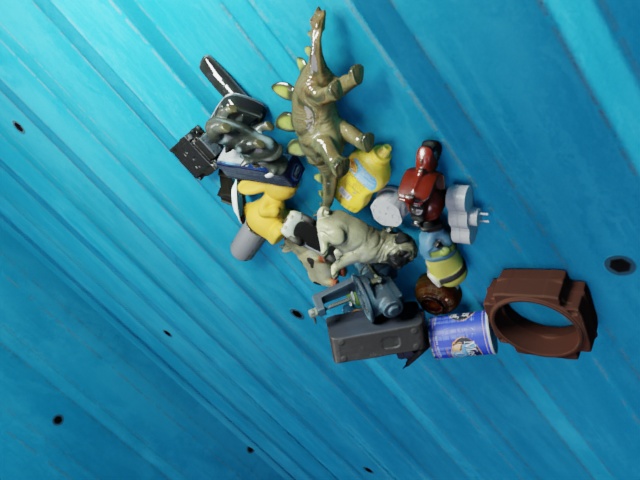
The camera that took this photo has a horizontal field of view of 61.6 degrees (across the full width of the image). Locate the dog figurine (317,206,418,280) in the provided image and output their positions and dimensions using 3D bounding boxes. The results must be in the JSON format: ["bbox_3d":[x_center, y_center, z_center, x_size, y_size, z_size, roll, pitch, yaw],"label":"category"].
[{"bbox_3d":[0.102,-0.011,1.154,0.191,0.121,0.172,-14,131,17],"label":"dog figurine"}]

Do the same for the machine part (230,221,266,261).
[{"bbox_3d":[-0.192,-0.007,1.489,0.079,0.079,0.243,37,146,-3],"label":"machine part"}]

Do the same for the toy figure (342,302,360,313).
[{"bbox_3d":[0.128,0.225,1.519,0.155,0.058,0.064,20,104,23],"label":"toy figure"}]

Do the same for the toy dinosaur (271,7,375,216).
[{"bbox_3d":[0.004,-0.208,1.045,0.199,0.105,0.470,34,142,39],"label":"toy dinosaur"}]

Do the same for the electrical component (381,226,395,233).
[{"bbox_3d":[0.170,0.011,1.223,0.102,0.078,0.045,43,-177,-3],"label":"electrical component"}]

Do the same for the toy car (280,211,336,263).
[{"bbox_3d":[-0.003,-0.004,1.295,0.201,0.073,0.056,27,-177,-31],"label":"toy car"}]

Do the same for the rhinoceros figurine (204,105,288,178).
[{"bbox_3d":[-0.145,-0.193,1.100,0.190,0.073,0.112,27,143,-26],"label":"rhinoceros figurine"}]

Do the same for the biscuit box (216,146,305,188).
[{"bbox_3d":[-0.137,-0.170,1.234,0.203,0.059,0.062,13,159,28],"label":"biscuit box"}]

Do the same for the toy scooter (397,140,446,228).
[{"bbox_3d":[0.194,-0.088,1.027,0.075,0.135,0.183,14,141,25],"label":"toy scooter"}]

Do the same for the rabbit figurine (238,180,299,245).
[{"bbox_3d":[-0.112,-0.104,1.306,0.162,0.122,0.173,40,132,9],"label":"rabbit figurine"}]

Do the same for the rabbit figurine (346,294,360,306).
[{"bbox_3d":[0.132,0.173,1.404,0.170,0.121,0.159,45,154,11],"label":"rabbit figurine"}]

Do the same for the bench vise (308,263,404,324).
[{"bbox_3d":[0.079,0.112,1.260,0.128,0.241,0.224,75,171,-51],"label":"bench vise"}]

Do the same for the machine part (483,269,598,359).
[{"bbox_3d":[0.465,0.159,1.136,0.201,0.087,0.201,-1,130,40],"label":"machine part"}]

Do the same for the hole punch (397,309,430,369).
[{"bbox_3d":[0.248,0.255,1.395,0.092,0.142,0.115,43,149,18],"label":"hole punch"}]

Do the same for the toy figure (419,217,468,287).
[{"bbox_3d":[0.263,0.029,1.155,0.089,0.082,0.179,1,130,30],"label":"toy figure"}]

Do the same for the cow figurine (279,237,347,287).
[{"bbox_3d":[-0.022,0.038,1.402,0.127,0.085,0.194,-1,134,33],"label":"cow figurine"}]

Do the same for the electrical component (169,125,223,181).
[{"bbox_3d":[-0.300,-0.219,1.347,0.114,0.058,0.134,45,144,-17],"label":"electrical component"}]

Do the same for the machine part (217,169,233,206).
[{"bbox_3d":[-0.239,-0.136,1.412,0.084,0.039,0.138,28,146,18],"label":"machine part"}]

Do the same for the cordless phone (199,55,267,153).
[{"bbox_3d":[-0.216,-0.300,1.182,0.184,0.089,0.146,50,144,-2],"label":"cordless phone"}]

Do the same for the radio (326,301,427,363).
[{"bbox_3d":[0.133,0.218,1.275,0.230,0.131,0.073,-12,107,2],"label":"radio"}]
